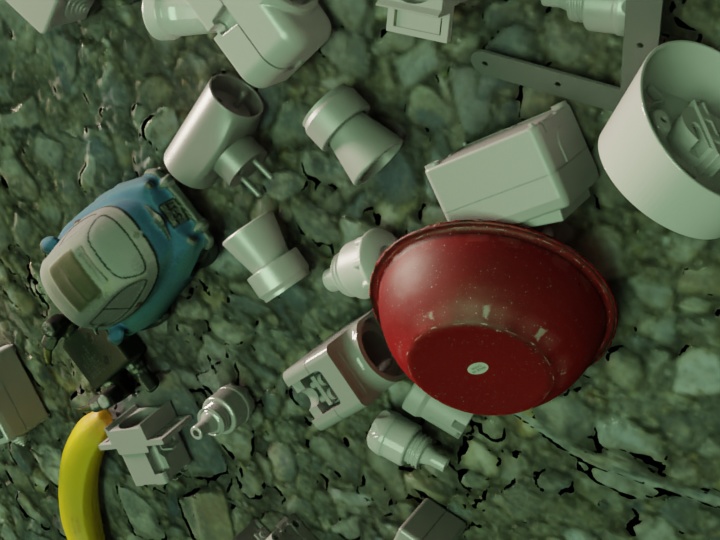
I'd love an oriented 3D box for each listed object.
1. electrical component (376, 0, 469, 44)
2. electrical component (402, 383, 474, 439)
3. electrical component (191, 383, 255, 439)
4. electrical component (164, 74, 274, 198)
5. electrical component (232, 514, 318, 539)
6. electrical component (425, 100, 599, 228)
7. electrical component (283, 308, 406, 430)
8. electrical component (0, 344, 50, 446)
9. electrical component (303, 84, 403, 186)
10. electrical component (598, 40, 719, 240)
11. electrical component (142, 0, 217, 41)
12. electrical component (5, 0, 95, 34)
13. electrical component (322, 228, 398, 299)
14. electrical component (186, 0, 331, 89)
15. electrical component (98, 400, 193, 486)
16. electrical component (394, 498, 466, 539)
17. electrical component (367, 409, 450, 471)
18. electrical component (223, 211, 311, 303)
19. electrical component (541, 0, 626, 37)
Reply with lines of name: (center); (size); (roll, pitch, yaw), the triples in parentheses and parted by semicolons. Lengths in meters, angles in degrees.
electrical component: (0.044, -0.181, 0.639); (0.042, 0.064, 0.081); (18, 119, 24)
electrical component: (0.059, 0.094, 0.767); (0.046, 0.040, 0.040); (32, 124, 11)
electrical component: (-0.114, 0.118, 0.871); (0.035, 0.061, 0.035); (13, 117, 27)
electrical component: (-0.095, -0.087, 0.780); (0.079, 0.043, 0.077); (46, 127, 6)
electrical component: (-0.067, 0.244, 0.912); (0.081, 0.042, 0.063); (46, 123, 6)
electrical component: (0.091, -0.055, 0.667); (0.096, 0.062, 0.061); (-19, 100, 36)
electrical component: (-0.001, 0.064, 0.760); (0.056, 0.089, 0.050); (-34, 91, 37)
electrical component: (-0.349, 0.129, 1.023); (0.062, 0.061, 0.096); (-19, 100, 36)
electrical component: (-0.005, -0.091, 0.722); (0.055, 0.045, 0.045); (47, 127, 6)
electrical component: (0.182, -0.068, 0.585); (0.099, 0.099, 0.064); (42, 133, 10)
electrical component: (-0.124, -0.183, 0.759); (0.046, 0.040, 0.040); (3, 112, 25)
electrical component: (-0.233, -0.239, 0.795); (0.100, 0.048, 0.099); (43, 126, 9)
electrical component: (0.000, 0.000, 0.760); (0.062, 0.048, 0.048); (-20, 100, 43)
electrical component: (-0.067, -0.178, 0.716); (0.059, 0.054, 0.095); (-36, 89, 37)
electrical component: (-0.183, 0.154, 0.943); (0.081, 0.042, 0.063); (-11, 108, 36)
electrical component: (0.059, 0.234, 0.824); (0.076, 0.047, 0.083); (31, 124, 17)
electrical component: (0.038, 0.131, 0.800); (0.061, 0.035, 0.035); (26, 122, 17)
electrical component: (-0.069, -0.009, 0.797); (0.045, 0.045, 0.055); (-33, 92, 37)
electrical component: (0.134, -0.154, 0.614); (0.061, 0.035, 0.035); (15, 118, 29)
